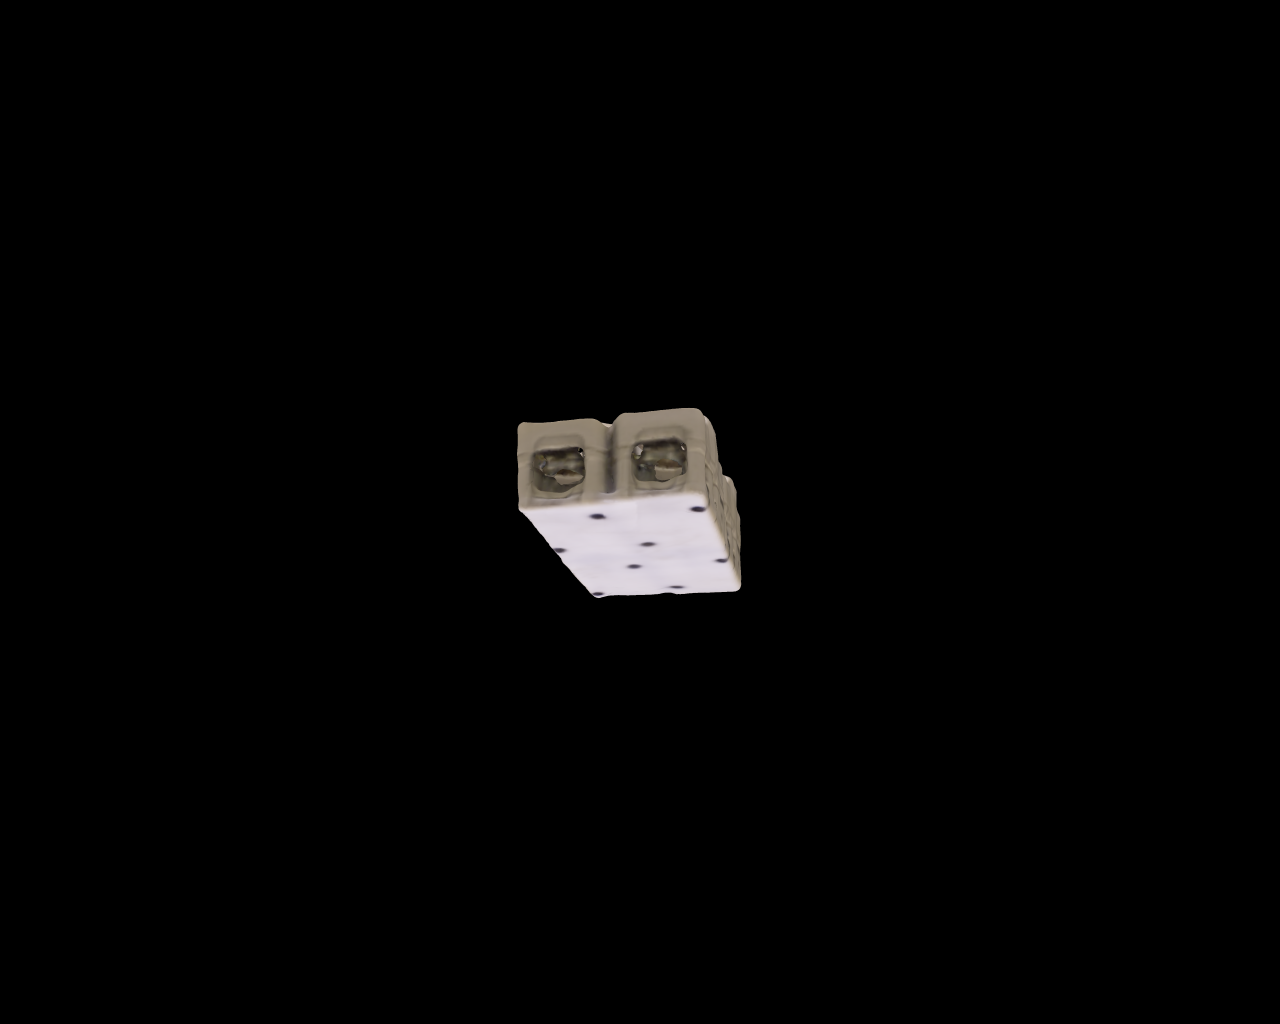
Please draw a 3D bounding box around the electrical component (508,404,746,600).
[{"bbox_3d":[0.001,-0.003,0.650,0.105,0.060,0.186,-4,-20,11],"label":"electrical component"}]
